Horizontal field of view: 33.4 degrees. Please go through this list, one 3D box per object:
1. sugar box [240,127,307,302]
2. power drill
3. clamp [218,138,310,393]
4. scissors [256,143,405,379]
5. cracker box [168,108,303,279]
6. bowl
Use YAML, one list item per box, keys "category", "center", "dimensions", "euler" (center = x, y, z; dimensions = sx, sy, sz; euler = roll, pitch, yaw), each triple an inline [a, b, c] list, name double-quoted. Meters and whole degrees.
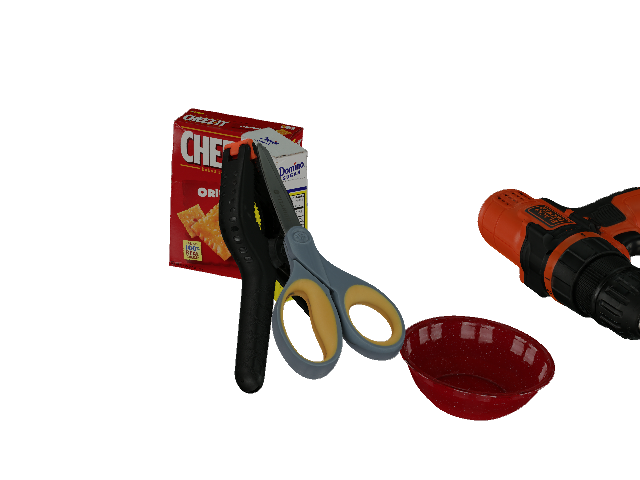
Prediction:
- category: "sugar box"
  center: [-0.052, -0.028, 1.194]
  dimensions: [0.048, 0.176, 0.093]
  euler: [-15, 28, -25]
- category: "power drill"
  center: [0.228, -0.001, 0.738]
  dimensions: [0.187, 0.057, 0.185]
  euler: [-12, 29, -20]
- category: "clamp"
  center: [-0.040, 0.015, 0.940]
  dimensions: [0.036, 0.210, 0.164]
  euler: [-11, 1, 31]
- category: "scissors"
  center: [0.004, 0.010, 0.721]
  dimensions: [0.096, 0.202, 0.016]
  euler: [9, -44, -13]
- category: "cracker box"
  center: [-0.117, -0.056, 1.442]
  dimensions: [0.164, 0.214, 0.072]
  euler: [11, 25, 13]
- category: "bowl"
  center: [0.159, 0.140, 1.114]
  dimensions: [0.162, 0.055, 0.162]
  euler: [4, 25, -2]
